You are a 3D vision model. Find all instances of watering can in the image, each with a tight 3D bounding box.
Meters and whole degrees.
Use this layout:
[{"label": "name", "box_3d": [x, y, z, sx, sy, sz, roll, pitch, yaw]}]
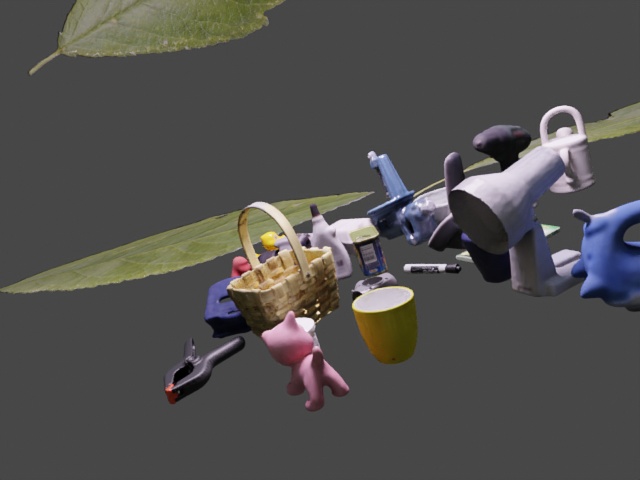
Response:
[{"label": "watering can", "box_3d": [0.570, -0.216, 1.336, 0.101, 0.194, 0.173, -16, 15, 6]}]

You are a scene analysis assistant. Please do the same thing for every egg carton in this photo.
[{"label": "egg carton", "box_3d": [0.070, -0.006, 1.391, 0.149, 0.069, 0.107, -2, 21, 45]}]

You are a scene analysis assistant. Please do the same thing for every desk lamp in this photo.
[{"label": "desk lamp", "box_3d": [0.315, -0.023, 0.878, 0.203, 0.214, 0.117, -22, 15, -18]}]

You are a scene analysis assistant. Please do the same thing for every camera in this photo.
[{"label": "camera", "box_3d": [-0.074, 0.038, 1.334, 0.136, 0.101, 0.143, -11, 16, 23]}]

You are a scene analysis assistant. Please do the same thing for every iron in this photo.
[{"label": "iron", "box_3d": [0.468, 0.001, 0.757, 0.257, 0.141, 0.119, -13, 15, 17]}]

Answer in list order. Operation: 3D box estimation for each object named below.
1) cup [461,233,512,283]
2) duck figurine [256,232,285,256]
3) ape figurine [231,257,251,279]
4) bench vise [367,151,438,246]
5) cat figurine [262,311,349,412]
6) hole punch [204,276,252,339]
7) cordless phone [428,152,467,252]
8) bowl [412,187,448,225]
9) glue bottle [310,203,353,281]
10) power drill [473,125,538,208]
[{"label": "cup", "box_3d": [0.304, 0.018, 0.978, 0.118, 0.095, 0.091, -27, 17, -32]}, {"label": "duck figurine", "box_3d": [-0.127, 0.023, 1.480, 0.104, 0.086, 0.077, -19, 15, -7]}, {"label": "ape figurine", "box_3d": [-0.173, 0.082, 1.300, 0.076, 0.092, 0.078, -6, 18, 37]}, {"label": "bench vise", "box_3d": [0.188, -0.104, 1.315, 0.206, 0.220, 0.122, -3, 20, 43]}, {"label": "cat figurine", "box_3d": [-0.027, 0.159, 0.795, 0.067, 0.118, 0.127, -25, 16, -26]}, {"label": "hole punch", "box_3d": [-0.169, 0.129, 1.125, 0.108, 0.091, 0.101, -15, 15, 9]}, {"label": "cordless phone", "box_3d": [0.272, -0.080, 1.197, 0.093, 0.185, 0.148, -6, 18, 37]}, {"label": "bowl", "box_3d": [0.307, -0.074, 1.355, 0.167, 0.075, 0.167, -16, 15, 5]}, {"label": "glue bottle", "box_3d": [0.011, 0.004, 1.212, 0.078, 0.173, 0.037, -15, 15, 9]}, {"label": "power drill", "box_3d": [0.416, -0.157, 1.269, 0.075, 0.208, 0.230, -5, 19, 39]}]
